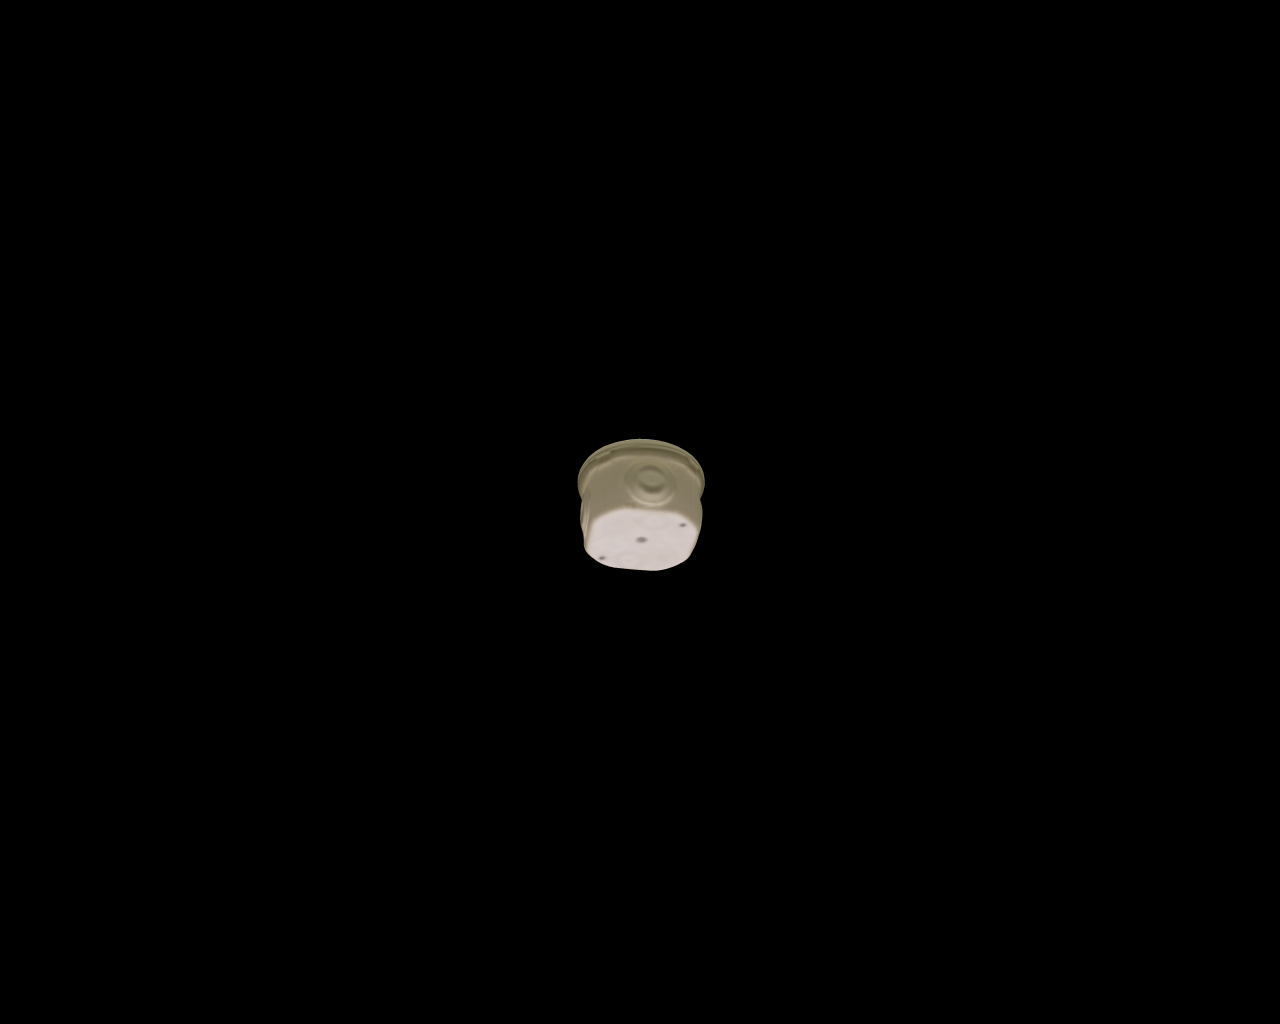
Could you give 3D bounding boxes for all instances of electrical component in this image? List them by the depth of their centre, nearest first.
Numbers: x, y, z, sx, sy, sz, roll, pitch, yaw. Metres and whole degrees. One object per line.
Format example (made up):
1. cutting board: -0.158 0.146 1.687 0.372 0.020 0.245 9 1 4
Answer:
1. electrical component: 0.001 -0.003 0.650 0.080 0.051 0.080 0 -36 0
